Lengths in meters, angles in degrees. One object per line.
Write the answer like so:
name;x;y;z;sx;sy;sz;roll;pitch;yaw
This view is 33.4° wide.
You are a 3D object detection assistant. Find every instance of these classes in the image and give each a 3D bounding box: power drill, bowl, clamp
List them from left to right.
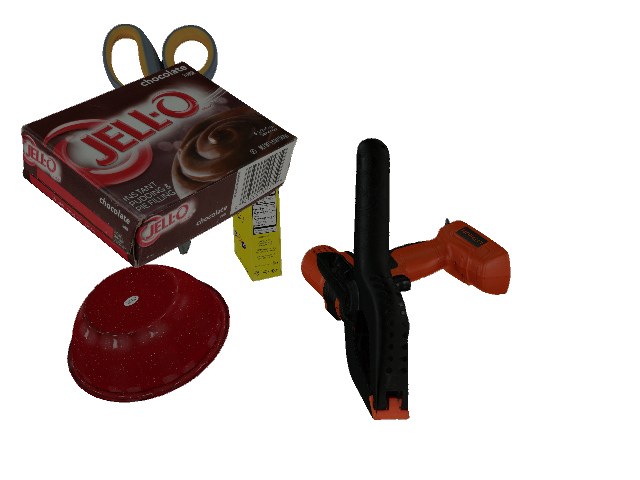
bowl;-0.170;0.073;1.004;0.162;0.055;0.162;-9;41;8
clamp;0.038;0.037;0.825;0.036;0.210;0.165;0;-43;-14
power drill;0.094;0.040;1.077;0.187;0.057;0.185;-12;28;-22

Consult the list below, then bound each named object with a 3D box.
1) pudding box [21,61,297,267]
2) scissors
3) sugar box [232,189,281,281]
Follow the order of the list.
pudding box;-0.083;-0.043;0.554;0.090;0.039;0.113;36;43;24
scissors;-0.100;-0.089;0.798;0.096;0.202;0.016;-23;-23;-15
sugar box;-0.082;-0.049;1.313;0.048;0.176;0.093;-11;26;-16
